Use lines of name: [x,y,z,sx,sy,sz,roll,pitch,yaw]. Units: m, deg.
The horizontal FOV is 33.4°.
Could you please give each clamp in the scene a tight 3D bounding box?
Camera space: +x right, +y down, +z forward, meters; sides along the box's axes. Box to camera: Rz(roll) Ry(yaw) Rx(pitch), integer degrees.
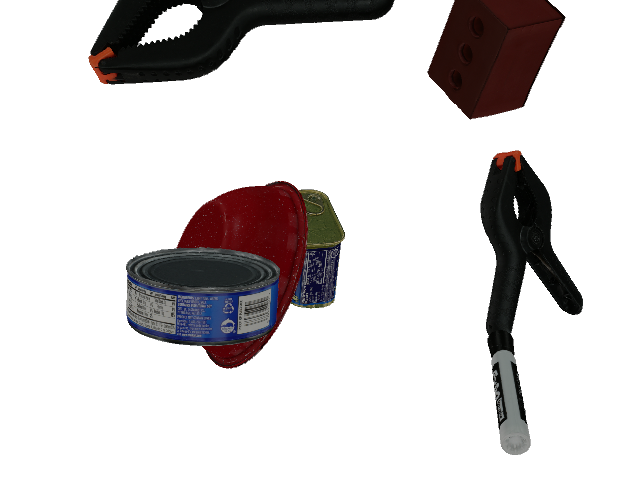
clamp: [0.178,0.008,0.972,0.120,0.171,0.039,-26,9,-41]
clamp: [-0.064,-0.169,0.752,0.210,0.165,0.036,-40,-20,-8]

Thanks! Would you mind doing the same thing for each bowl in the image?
bowl: [-0.077,0.019,0.863,0.055,0.162,0.162,21,-10,-29]

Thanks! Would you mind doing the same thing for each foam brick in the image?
foam brick: [0.114,-0.128,0.706,0.051,0.053,0.078,-18,-35,-30]

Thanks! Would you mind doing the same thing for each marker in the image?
marker: [0.127,0.099,0.727,0.020,0.020,0.121,0,30,4]

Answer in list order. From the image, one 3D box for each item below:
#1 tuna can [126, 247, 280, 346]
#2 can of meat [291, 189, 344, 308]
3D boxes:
tuna can: [-0.066,0.030,0.600,0.086,0.034,0.086,3,13,-1]
can of meat: [-0.015,0.009,1.106,0.057,0.084,0.102,-4,35,-14]
